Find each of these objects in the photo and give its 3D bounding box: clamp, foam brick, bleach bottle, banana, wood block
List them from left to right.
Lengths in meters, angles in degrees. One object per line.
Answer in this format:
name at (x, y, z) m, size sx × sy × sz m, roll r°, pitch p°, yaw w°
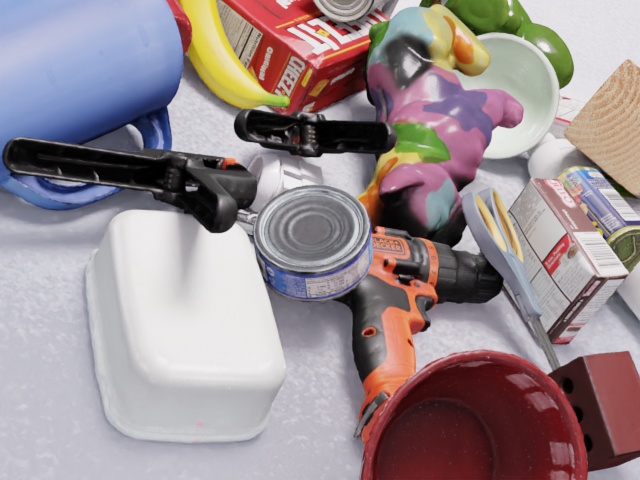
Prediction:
clamp at (-0.112, -0.045, 0.754) m, size 0.164 × 0.036 × 0.209 m, roll 16°, pitch 10°, yaw 9°
banana at (-0.093, -0.195, 0.946) m, size 0.037 × 0.070 × 0.198 m, roll -29°, pitch 96°, yaw -82°
clamp at (0.000, -0.083, 0.853) m, size 0.120 × 0.039 × 0.171 m, roll 11°, pitch 6°, yaw 2°
foam brick at (0.207, 0.127, 0.789) m, size 0.051 × 0.053 × 0.078 m, roll -1°, pitch 65°, yaw -31°
bleach bottle at (0.277, -0.016, 1.001) m, size 0.102 × 0.068 × 0.251 m, roll 5°, pitch 39°, yaw -40°
wood block at (0.319, -0.097, 1.032) m, size 0.091 × 0.090 × 0.205 m, roll 45°, pitch 17°, yaw 20°

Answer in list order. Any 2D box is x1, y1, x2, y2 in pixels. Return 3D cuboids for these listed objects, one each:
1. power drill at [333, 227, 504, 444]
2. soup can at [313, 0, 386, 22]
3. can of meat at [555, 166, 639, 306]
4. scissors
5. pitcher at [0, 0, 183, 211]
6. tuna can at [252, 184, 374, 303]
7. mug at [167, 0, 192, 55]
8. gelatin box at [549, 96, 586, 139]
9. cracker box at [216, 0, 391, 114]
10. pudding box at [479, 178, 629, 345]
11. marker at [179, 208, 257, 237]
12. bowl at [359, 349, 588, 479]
power drill at (0.077, 0.071, 0.791) m, size 0.184 × 0.057 × 0.188 m, roll 7°, pitch 41°, yaw -22°
soup can at (0.040, -0.251, 1.004) m, size 0.068 × 0.069 × 0.102 m, roll 34°, pitch 37°, yaw 7°
can of meat at (0.226, -0.001, 0.922) m, size 0.057 × 0.102 × 0.084 m, roll 0°, pitch 44°, yaw -35°
scissors at (0.154, 0.042, 0.834) m, size 0.096 × 0.016 × 0.202 m, roll 26°, pitch 42°, yaw -53°
pitcher at (-0.216, -0.102, 0.764) m, size 0.149 × 0.145 × 0.242 m, roll 29°, pitch 40°, yaw 21°
tuna can at (-0.005, 0.001, 0.762) m, size 0.086 × 0.034 × 0.086 m, roll -3°, pitch 49°, yaw 3°
mug at (-0.172, -0.185, 0.911) m, size 0.117 × 0.093 × 0.081 m, roll -26°, pitch 65°, yaw -16°
gelatin box at (0.249, -0.124, 1.107) m, size 0.089 × 0.030 × 0.073 m, roll 23°, pitch 30°, yaw 35°
cracker box at (-0.046, -0.223, 1.030) m, size 0.214 × 0.072 × 0.163 m, roll 40°, pitch 39°, yaw 15°
pudding box at (0.191, 0.017, 0.888) m, size 0.039 × 0.090 × 0.113 m, roll 1°, pitch 46°, yaw -32°
marker at (-0.051, -0.011, 0.833) m, size 0.121 × 0.020 × 0.020 m, roll 17°, pitch 40°, yaw -13°
bowl at (0.087, 0.147, 0.672) m, size 0.161 × 0.055 × 0.162 m, roll 0°, pitch 89°, yaw -22°
